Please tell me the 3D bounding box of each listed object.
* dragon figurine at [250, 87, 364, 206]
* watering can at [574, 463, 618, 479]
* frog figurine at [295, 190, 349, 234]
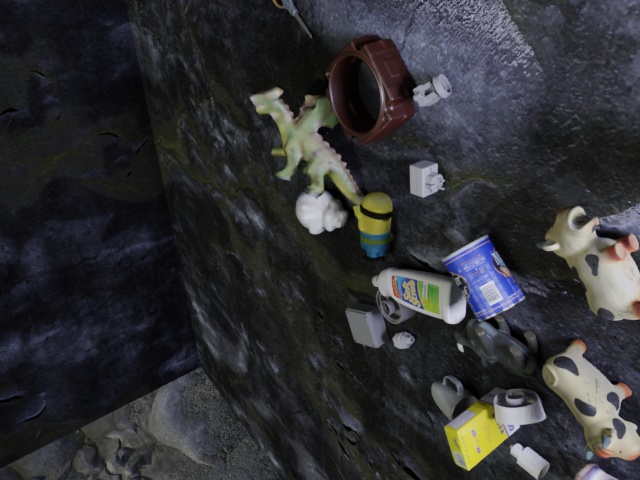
[{"bbox_3d":[0.007,-0.245,1.279,0.410,0.124,0.238,26,118,-1],"label":"dragon figurine"},{"bbox_3d":[0.560,0.556,0.938,0.227,0.105,0.341,28,132,49],"label":"watering can"},{"bbox_3d":[0.004,-0.072,1.438,0.162,0.122,0.135,52,129,46],"label":"frog figurine"}]
